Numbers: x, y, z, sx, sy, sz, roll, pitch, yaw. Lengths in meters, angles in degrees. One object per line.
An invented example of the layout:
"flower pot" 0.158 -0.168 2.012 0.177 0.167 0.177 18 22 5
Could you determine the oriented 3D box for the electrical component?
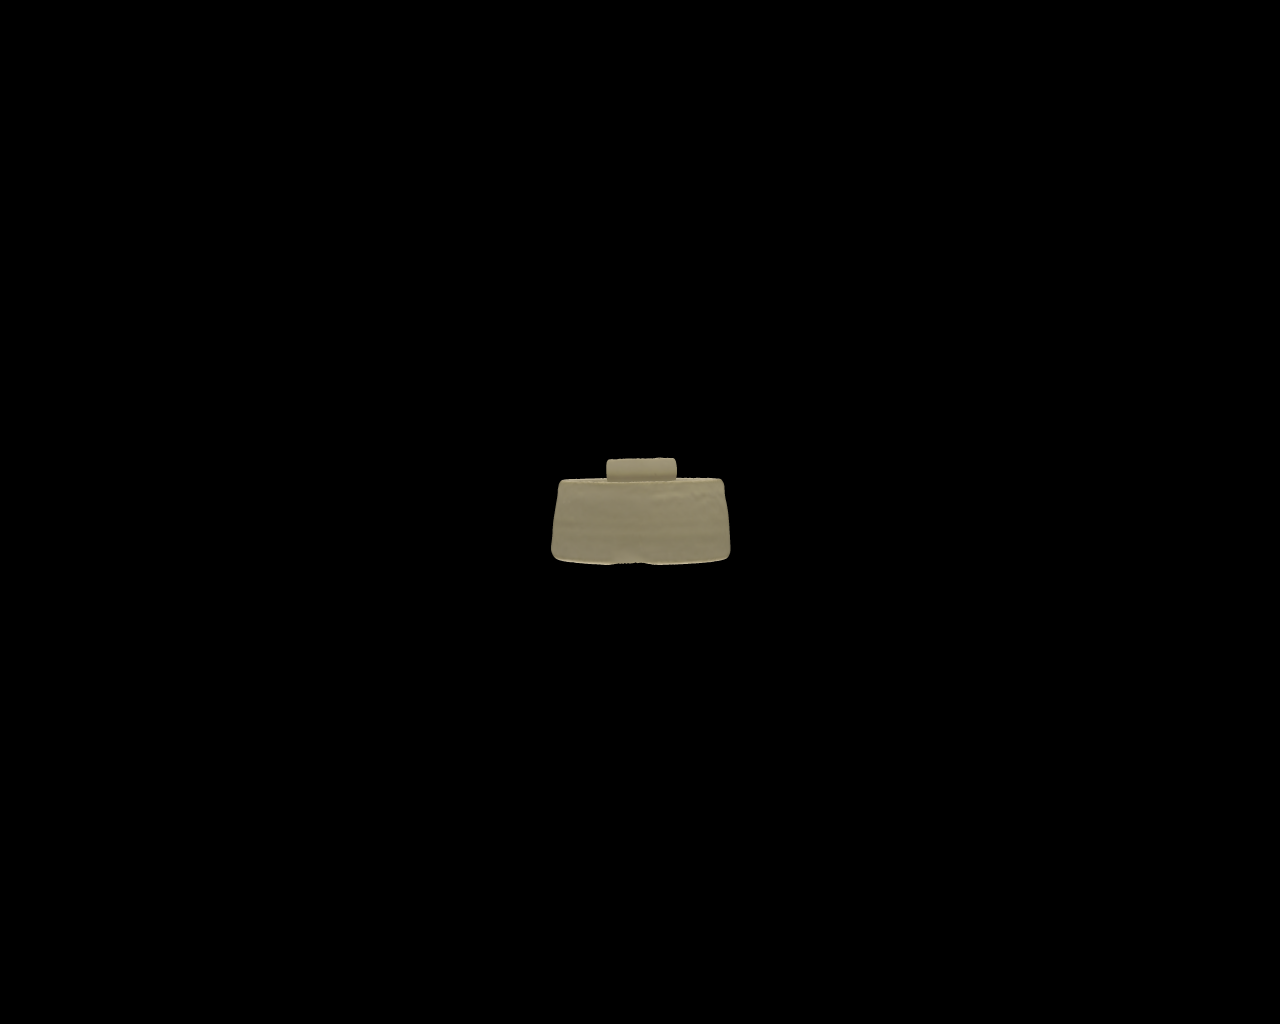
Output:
"electrical component" 0.001 -0.003 0.650 0.108 0.060 0.108 0 2 0
